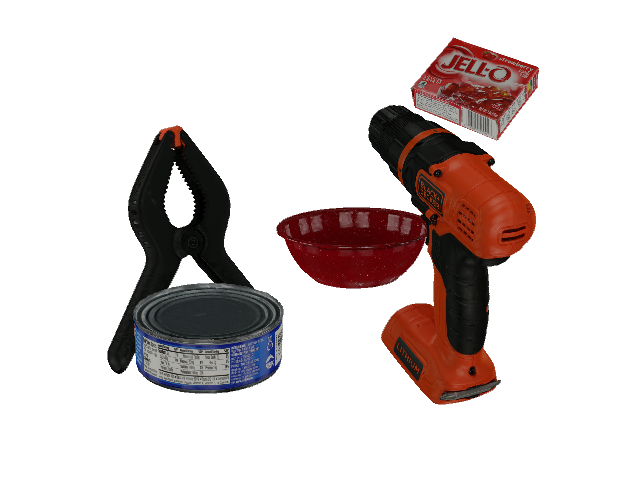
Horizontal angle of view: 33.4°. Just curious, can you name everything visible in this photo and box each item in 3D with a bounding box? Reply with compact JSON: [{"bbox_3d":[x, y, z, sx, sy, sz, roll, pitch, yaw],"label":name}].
[{"bbox_3d":[-0.110,0.006,0.937,0.164,0.210,0.036,-1,0,-33],"label":"clamp"},{"bbox_3d":[0.036,0.010,1.098,0.162,0.055,0.162,-1,15,0],"label":"bowl"},{"bbox_3d":[0.137,-0.136,0.946,0.089,0.073,0.030,26,-29,26],"label":"gelatin box"},{"bbox_3d":[-0.064,0.055,0.613,0.086,0.034,0.086,1,19,0],"label":"tuna can"},{"bbox_3d":[0.083,0.010,0.781,0.057,0.188,0.185,-13,34,-19],"label":"power drill"}]
